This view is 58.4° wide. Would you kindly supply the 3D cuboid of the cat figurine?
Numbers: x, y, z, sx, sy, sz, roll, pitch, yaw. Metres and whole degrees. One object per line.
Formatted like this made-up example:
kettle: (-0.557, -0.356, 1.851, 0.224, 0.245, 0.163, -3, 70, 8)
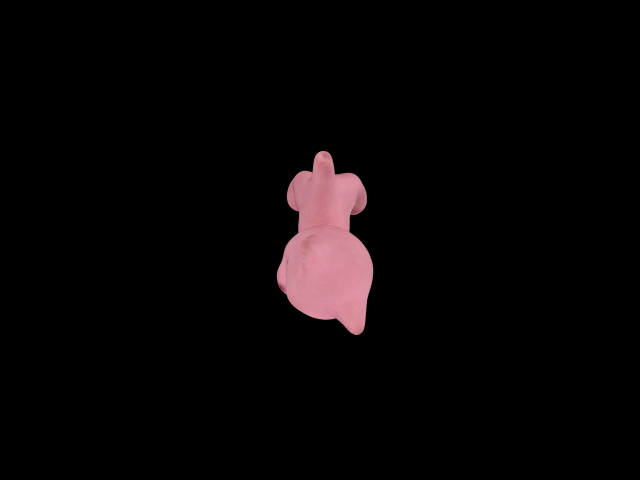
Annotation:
cat figurine: (0.004, 0.001, 0.400, 0.067, 0.118, 0.128, 0, 81, 0)
